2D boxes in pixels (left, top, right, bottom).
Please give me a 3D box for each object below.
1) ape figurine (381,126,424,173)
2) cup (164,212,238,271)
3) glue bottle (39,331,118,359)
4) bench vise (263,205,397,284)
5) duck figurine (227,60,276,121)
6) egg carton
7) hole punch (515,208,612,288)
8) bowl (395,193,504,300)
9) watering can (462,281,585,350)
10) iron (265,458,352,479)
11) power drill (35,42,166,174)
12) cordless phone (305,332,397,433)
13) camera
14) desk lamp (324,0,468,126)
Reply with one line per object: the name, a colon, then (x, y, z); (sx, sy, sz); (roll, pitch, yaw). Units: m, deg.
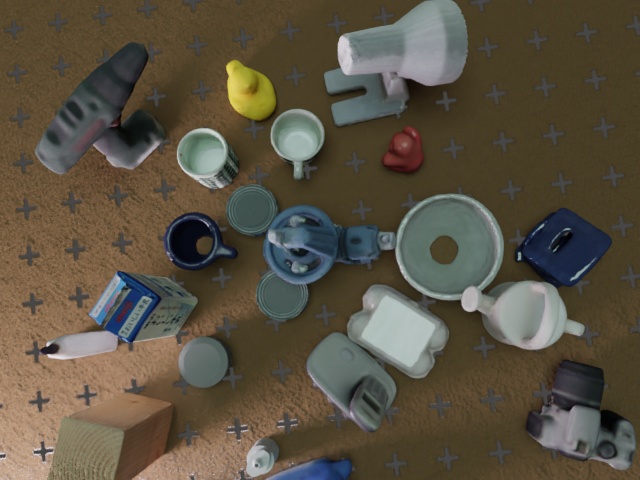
ape figurine: (0.135, -0.148, 0.925); (0.078, 0.092, 0.076); (-32, 83, 0)
cup: (-0.182, 0.009, 0.930); (0.117, 0.095, 0.092); (16, 86, 6)
glue bottle: (-0.384, 0.165, 0.889); (0.078, 0.173, 0.037); (-9, 83, 3)
bench vise: (0.004, -0.008, 0.856); (0.207, 0.220, 0.121); (-21, 83, 2)
duck figurine: (-0.120, -0.255, 0.957); (0.077, 0.086, 0.104); (-35, 83, 0)
egg carton: (0.124, 0.143, 0.908); (0.150, 0.069, 0.107); (30, 87, 6)
hole punch: (0.376, 0.012, 0.893); (0.101, 0.091, 0.109); (43, 89, 7)
bowl: (0.201, 0.014, 0.913); (0.167, 0.075, 0.167); (0, 84, 4)
watering can: (0.297, 0.110, 0.837); (0.172, 0.194, 0.101); (-7, 84, 4)
iron: (-0.060, 0.427, 0.856); (0.258, 0.141, 0.118); (-22, 83, 2)
power drill: (-0.327, -0.190, 0.904); (0.075, 0.208, 0.230); (44, 89, 7)
cordless phone: (0.044, 0.213, 0.848); (0.147, 0.185, 0.094); (40, 88, 7)
camera: (0.402, 0.258, 0.861); (0.143, 0.101, 0.137); (14, 85, 5)
desk lamp: (0.107, -0.267, 0.878); (0.203, 0.213, 0.118); (-14, 83, 3)
